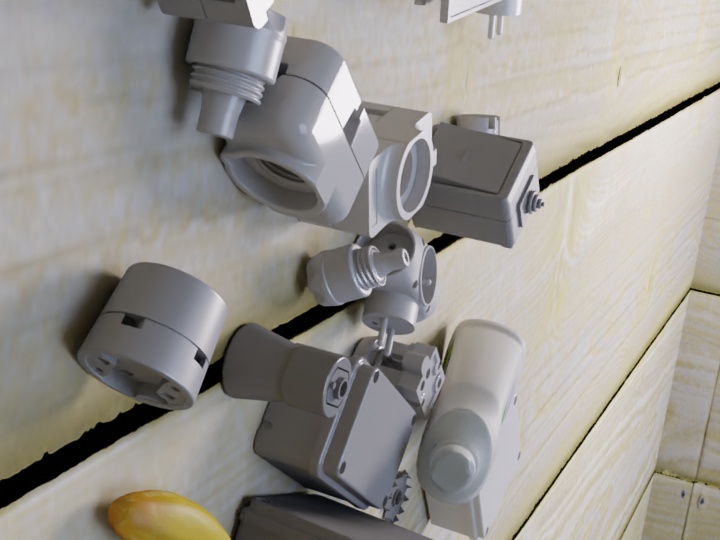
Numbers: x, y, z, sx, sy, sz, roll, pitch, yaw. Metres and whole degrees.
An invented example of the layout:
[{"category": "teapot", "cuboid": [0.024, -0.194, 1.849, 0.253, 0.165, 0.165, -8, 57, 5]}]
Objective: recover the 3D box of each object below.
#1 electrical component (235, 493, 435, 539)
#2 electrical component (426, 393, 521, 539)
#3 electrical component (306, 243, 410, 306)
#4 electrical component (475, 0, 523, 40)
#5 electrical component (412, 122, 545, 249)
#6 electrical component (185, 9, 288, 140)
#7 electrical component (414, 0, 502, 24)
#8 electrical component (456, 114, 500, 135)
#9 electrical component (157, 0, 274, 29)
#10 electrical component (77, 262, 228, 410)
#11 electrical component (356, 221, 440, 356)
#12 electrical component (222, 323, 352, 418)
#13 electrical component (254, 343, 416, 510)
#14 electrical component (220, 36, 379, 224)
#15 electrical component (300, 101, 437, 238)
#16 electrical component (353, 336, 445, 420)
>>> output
[{"category": "electrical component", "cuboid": [-0.012, 0.185, 0.674, 0.109, 0.109, 0.056, 25, 82, -67]}, {"category": "electrical component", "cuboid": [0.105, 0.175, 1.000, 0.108, 0.056, 0.108, -58, 151, -36]}, {"category": "electrical component", "cuboid": [0.000, 0.000, 0.654, 0.035, 0.061, 0.035, -15, 90, -70]}, {"category": "electrical component", "cuboid": [0.103, -0.213, 0.801, 0.077, 0.044, 0.079, -38, 136, -56]}, {"category": "electrical component", "cuboid": [0.087, -0.063, 0.780, 0.061, 0.096, 0.061, -61, 152, -31]}, {"category": "electrical component", "cuboid": [-0.060, -0.092, 0.497, 0.043, 0.043, 0.062, 11, 94, -67]}, {"category": "electrical component", "cuboid": [0.068, -0.211, 0.697, 0.121, 0.063, 0.078, -38, 136, -55]}, {"category": "electrical component", "cuboid": [0.092, -0.098, 0.847, 0.040, 0.040, 0.046, -25, 118, -62]}, {"category": "electrical component", "cuboid": [-0.065, -0.151, 0.437, 0.050, 0.056, 0.089, -60, 152, -34]}, {"category": "electrical component", "cuboid": [-0.091, 0.029, 0.480, 0.055, 0.055, 0.047, 66, 39, -55]}, {"category": "electrical component", "cuboid": [0.023, 0.019, 0.737, 0.077, 0.044, 0.079, 58, 39, -59]}, {"category": "electrical component", "cuboid": [-0.038, 0.058, 0.600, 0.044, 0.065, 0.044, -44, 141, -52]}, {"category": "electrical component", "cuboid": [-0.012, 0.103, 0.694, 0.078, 0.057, 0.113, -69, 156, -17]}, {"category": "electrical component", "cuboid": [-0.033, -0.068, 0.558, 0.059, 0.054, 0.095, -66, 155, -22]}, {"category": "electrical component", "cuboid": [0.008, -0.062, 0.652, 0.089, 0.056, 0.050, -45, 142, -51]}, {"category": "electrical component", "cuboid": [0.025, 0.074, 0.765, 0.048, 0.055, 0.066, -63, 154, -28]}]
